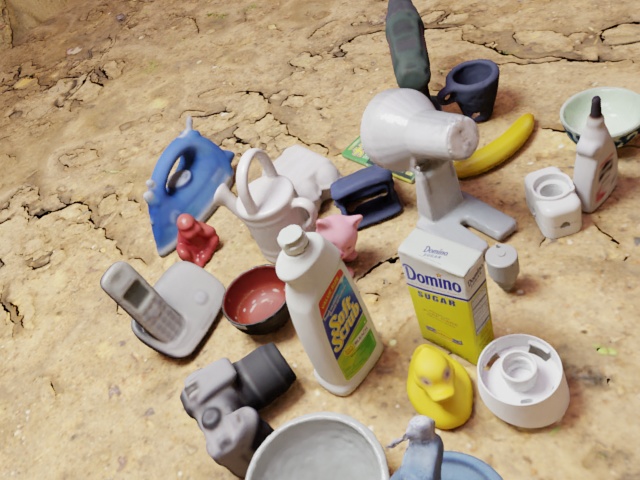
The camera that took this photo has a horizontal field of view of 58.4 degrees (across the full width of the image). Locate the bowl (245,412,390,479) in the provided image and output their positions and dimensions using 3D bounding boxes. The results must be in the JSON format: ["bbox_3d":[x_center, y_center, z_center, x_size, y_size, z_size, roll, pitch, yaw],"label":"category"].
[{"bbox_3d":[0.004,0.280,0.627,0.167,0.075,0.167,-13,44,13],"label":"bowl"}]

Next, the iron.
[{"bbox_3d":[-0.269,-0.108,1.089,0.118,0.142,0.258,3,50,27],"label":"iron"}]

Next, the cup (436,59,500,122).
[{"bbox_3d":[0.264,-0.250,1.012,0.118,0.095,0.091,-31,43,-6],"label":"cup"}]

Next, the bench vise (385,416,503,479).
[{"bbox_3d":[0.112,0.259,0.489,0.121,0.220,0.207,-17,43,10],"label":"bench vise"}]

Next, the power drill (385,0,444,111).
[{"bbox_3d":[0.167,-0.310,1.032,0.075,0.209,0.229,-13,44,13],"label":"power drill"}]

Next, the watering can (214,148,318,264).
[{"bbox_3d":[-0.090,-0.058,0.916,0.172,0.194,0.101,-13,44,14],"label":"watering can"}]

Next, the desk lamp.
[{"bbox_3d":[0.169,-0.106,0.826,0.118,0.214,0.202,-39,44,-14],"label":"desk lamp"}]

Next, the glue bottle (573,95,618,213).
[{"bbox_3d":[0.372,-0.121,0.776,0.037,0.173,0.078,25,63,40],"label":"glue bottle"}]

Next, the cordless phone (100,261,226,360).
[{"bbox_3d":[-0.234,0.076,0.858,0.093,0.185,0.148,5,51,29],"label":"cordless phone"}]

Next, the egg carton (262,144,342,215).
[{"bbox_3d":[-0.033,-0.110,1.033,0.107,0.070,0.149,-43,45,-18],"label":"egg carton"}]

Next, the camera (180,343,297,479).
[{"bbox_3d":[-0.097,0.199,0.735,0.137,0.101,0.142,-35,43,-10],"label":"camera"}]

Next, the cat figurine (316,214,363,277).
[{"bbox_3d":[0.008,0.003,0.866,0.127,0.118,0.067,-5,46,21],"label":"cat figurine"}]

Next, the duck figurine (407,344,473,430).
[{"bbox_3d":[0.135,0.160,0.676,0.077,0.086,0.104,-22,43,4],"label":"duck figurine"}]

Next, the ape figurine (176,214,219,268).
[{"bbox_3d":[-0.222,-0.007,1.003,0.078,0.092,0.076,-25,43,0],"label":"ape figurine"}]

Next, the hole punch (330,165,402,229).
[{"bbox_3d":[0.068,-0.086,0.945,0.108,0.091,0.101,-21,43,5],"label":"hole punch"}]
